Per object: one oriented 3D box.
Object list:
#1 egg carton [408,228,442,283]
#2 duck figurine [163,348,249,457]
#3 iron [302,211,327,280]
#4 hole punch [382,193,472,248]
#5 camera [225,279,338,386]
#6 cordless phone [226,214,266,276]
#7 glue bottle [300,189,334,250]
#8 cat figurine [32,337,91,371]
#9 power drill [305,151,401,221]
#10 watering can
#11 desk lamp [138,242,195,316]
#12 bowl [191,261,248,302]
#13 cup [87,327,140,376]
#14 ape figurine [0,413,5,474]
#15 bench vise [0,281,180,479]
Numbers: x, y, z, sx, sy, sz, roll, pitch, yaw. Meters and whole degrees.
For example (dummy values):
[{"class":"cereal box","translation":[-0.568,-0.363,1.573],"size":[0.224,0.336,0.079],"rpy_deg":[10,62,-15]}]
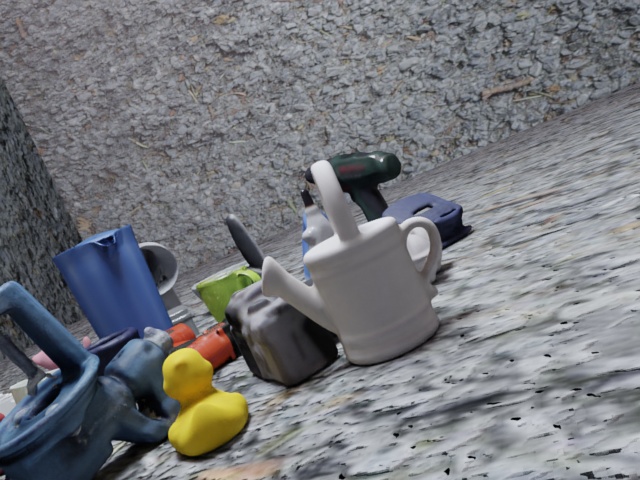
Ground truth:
[{"class":"egg carton","translation":[0.090,0.035,0.768],"size":[0.150,0.069,0.107],"rpy_deg":[-22,6,22]},{"class":"duck figurine","translation":[-0.116,0.144,0.535],"size":[0.077,0.086,0.104],"rpy_deg":[-26,6,-16]},{"class":"iron","translation":[0.005,0.004,1.038],"size":[0.118,0.141,0.258],"rpy_deg":[-24,6,1]},{"class":"hole punch","translation":[0.172,-0.031,0.926],"size":[0.109,0.091,0.101],"rpy_deg":[-27,7,-25]},{"class":"camera","translation":[-0.026,0.083,0.649],"size":[0.137,0.101,0.143],"rpy_deg":[-27,6,-24]},{"class":"cordless phone","translation":[-0.128,0.032,1.101],"size":[0.094,0.185,0.147],"rpy_deg":[-26,6,-15]},{"class":"glue bottle","translation":[0.008,0.003,0.873],"size":[0.078,0.173,0.037],"rpy_deg":[-28,7,-32]},{"class":"cat figurine","translation":[-0.490,0.230,1.119],"size":[0.127,0.118,0.067],"rpy_deg":[-22,6,18]},{"class":"power drill","translation":[0.082,-0.082,1.164],"size":[0.229,0.208,0.076],"rpy_deg":[-18,8,45]},{"class":"watering can","translation":[0.028,0.017,0.560],"size":[0.173,0.194,0.100],"rpy_deg":[-26,6,-19]},{"class":"desk lamp","translation":[-0.387,0.107,1.340],"size":[0.118,0.213,0.202],"rpy_deg":[-27,6,-22]},{"class":"bowl","translation":[-0.198,0.104,1.288],"size":[0.167,0.075,0.167],"rpy_deg":[-24,6,3]},{"class":"cup","translation":[-0.287,0.184,0.828],"size":[0.091,0.095,0.117],"rpy_deg":[-24,6,-3]},{"class":"ape figurine","translation":[-0.427,0.257,0.750],"size":[0.076,0.092,0.077],"rpy_deg":[-28,7,-32]},{"class":"bench vise","translation":[-0.252,0.128,0.566],"size":[0.121,0.220,0.208],"rpy_deg":[-22,6,23]}]
